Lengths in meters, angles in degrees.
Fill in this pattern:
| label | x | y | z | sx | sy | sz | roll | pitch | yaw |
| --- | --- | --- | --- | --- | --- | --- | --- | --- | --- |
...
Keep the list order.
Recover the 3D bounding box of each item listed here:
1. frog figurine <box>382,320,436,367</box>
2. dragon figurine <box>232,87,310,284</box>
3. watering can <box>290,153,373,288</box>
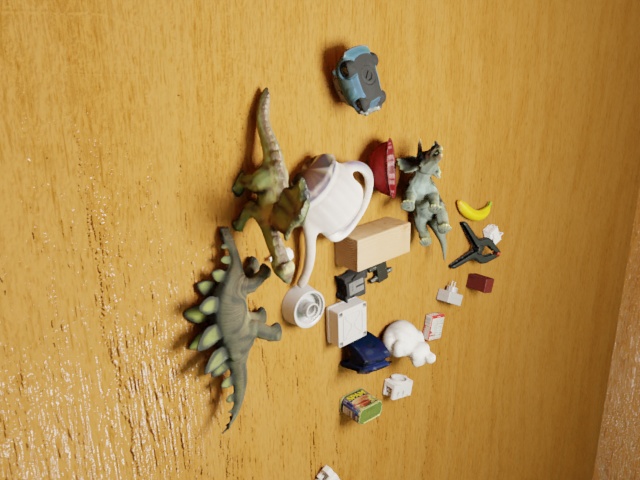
| label | x | y | z | sx | sy | sz | roll | pitch | yaw |
| --- | --- | --- | --- | --- | --- | --- | --- | --- | --- |
| frog figurine | 0.269 | 0.315 | 1.555 | 0.138 | 0.160 | 0.122 | -2 | 103 | -41 |
| dragon figurine | -0.082 | -0.106 | 1.082 | 0.123 | 0.245 | 0.405 | -7 | 109 | -35 |
| watering can | 0.004 | -0.063 | 1.259 | 0.350 | 0.105 | 0.221 | -55 | 130 | -10 |
